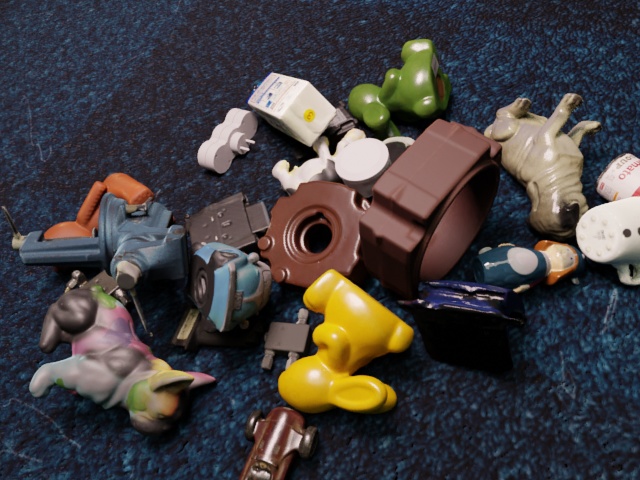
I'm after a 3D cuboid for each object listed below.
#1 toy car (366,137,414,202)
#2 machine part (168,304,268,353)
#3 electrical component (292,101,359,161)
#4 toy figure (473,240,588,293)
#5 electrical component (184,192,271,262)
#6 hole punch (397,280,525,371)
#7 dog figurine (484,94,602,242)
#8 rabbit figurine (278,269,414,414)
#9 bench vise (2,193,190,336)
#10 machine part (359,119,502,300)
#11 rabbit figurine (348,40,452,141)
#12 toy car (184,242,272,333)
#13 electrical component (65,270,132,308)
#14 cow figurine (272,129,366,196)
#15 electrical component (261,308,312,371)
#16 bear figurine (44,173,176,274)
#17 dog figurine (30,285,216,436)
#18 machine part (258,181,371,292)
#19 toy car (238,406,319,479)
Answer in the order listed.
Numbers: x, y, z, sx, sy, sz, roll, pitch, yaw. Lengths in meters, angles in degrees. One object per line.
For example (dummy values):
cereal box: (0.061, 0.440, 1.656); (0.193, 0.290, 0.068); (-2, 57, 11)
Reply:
toy car: (0.106, -0.078, 0.830); (0.074, 0.056, 0.202); (2, 58, 25)
machine part: (-0.144, 0.127, 0.763); (0.139, 0.039, 0.084); (1, 47, 18)
electrical component: (0.004, -0.187, 0.943); (0.119, 0.047, 0.075); (-22, 51, -4)
toy figure: (0.277, 0.033, 0.691); (0.154, 0.058, 0.064); (-7, 94, -7)
electrical component: (-0.140, -0.009, 0.847); (0.134, 0.058, 0.115); (-22, 54, -1)
hole punch: (0.182, 0.086, 0.650); (0.142, 0.115, 0.092); (7, 50, 34)
dog figurine: (0.303, -0.094, 0.775); (0.172, 0.121, 0.190); (-1, 67, 58)
rabbit figurine: (0.028, 0.149, 0.671); (0.162, 0.121, 0.173); (41, 87, 25)
bench vise: (-0.300, 0.012, 0.735); (0.241, 0.128, 0.224); (-2, 36, -7)
machine part: (0.147, -0.034, 0.696); (0.087, 0.201, 0.201); (34, 69, 29)
rabbit figurine: (0.127, -0.232, 0.922); (0.170, 0.121, 0.159); (-8, 59, 32)
toy car: (-0.120, 0.061, 0.738); (0.103, 0.109, 0.162); (5, 9, -30)
electrical component: (-0.351, 0.084, 0.843); (0.078, 0.045, 0.102); (-38, 54, -11)
cow figurine: (0.017, -0.113, 0.872); (0.167, 0.068, 0.098); (-32, 59, -4)
electrical component: (-0.046, 0.136, 0.738); (0.063, 0.021, 0.094); (3, 56, 18)
bear figurine: (-0.359, -0.015, 0.872); (0.132, 0.120, 0.196); (31, 69, 27)
dog figurine: (-0.253, 0.158, 0.722); (0.219, 0.108, 0.191); (1, 72, 11)
machine part: (-0.002, -0.002, 0.773); (0.179, 0.056, 0.179); (-9, 68, 22)
toy car: (-0.071, 0.289, 0.617); (0.089, 0.053, 0.202); (13, 58, 20)
